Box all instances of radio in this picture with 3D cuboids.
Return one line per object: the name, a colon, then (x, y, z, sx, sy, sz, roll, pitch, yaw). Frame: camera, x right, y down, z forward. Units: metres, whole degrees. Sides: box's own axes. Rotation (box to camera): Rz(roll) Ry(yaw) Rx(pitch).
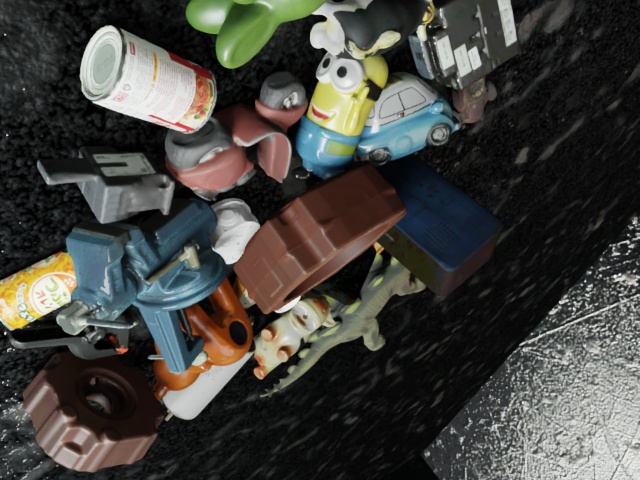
radio: (0.151, -0.036, 0.815, 0.131, 0.230, 0.073, -33, 149, -22)

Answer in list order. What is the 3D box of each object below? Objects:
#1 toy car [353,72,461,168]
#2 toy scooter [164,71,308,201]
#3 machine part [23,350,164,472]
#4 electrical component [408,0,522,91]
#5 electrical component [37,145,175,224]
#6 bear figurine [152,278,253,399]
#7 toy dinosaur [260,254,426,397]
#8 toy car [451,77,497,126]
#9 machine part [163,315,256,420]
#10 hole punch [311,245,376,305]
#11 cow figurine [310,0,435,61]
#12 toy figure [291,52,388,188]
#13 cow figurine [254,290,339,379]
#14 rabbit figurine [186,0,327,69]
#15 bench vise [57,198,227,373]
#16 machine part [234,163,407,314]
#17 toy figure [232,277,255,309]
toy car: (0.100, -0.171, 0.725, 0.162, 0.109, 0.102, -22, 123, -9)
toy scooter: (-0.087, -0.102, 0.622, 0.184, 0.075, 0.135, -35, 150, -19)
machine part: (-0.294, 0.218, 0.711, 0.056, 0.179, 0.179, -52, 148, 12)
electrical component: (0.181, -0.262, 0.684, 0.134, 0.058, 0.114, -30, 122, -9)
electrical component: (-0.214, -0.056, 0.537, 0.119, 0.075, 0.047, -16, 141, -42)
bear figurine: (-0.197, 0.151, 0.808, 0.196, 0.131, 0.120, -25, -163, 32)
toy dinosaur: (0.065, 0.142, 1.075, 0.471, 0.105, 0.198, -53, 141, 3)
toy car: (0.222, -0.244, 0.800, 0.089, 0.053, 0.202, -36, 150, -2)
machine part: (-0.189, 0.221, 0.913, 0.243, 0.079, 0.079, -47, 149, 13)
hole punch: (0.011, 0.033, 0.876, 0.115, 0.092, 0.142, 30, 85, -29)
cow figurine: (0.076, -0.247, 0.590, 0.167, 0.098, 0.068, -27, 141, -24)
toy figure: (0.021, -0.152, 0.666, 0.089, 0.082, 0.180, -42, 155, -57)
cow figurine: (-0.048, 0.159, 0.954, 0.127, 0.085, 0.195, -37, 174, -45)
rabbit figurine: (-0.055, -0.225, 0.451, 0.170, 0.121, 0.159, 3, 135, -46)
bench vise: (-0.183, 0.070, 0.617, 0.224, 0.129, 0.240, -64, 151, -52)
machine part: (-0.001, -0.002, 0.701, 0.201, 0.087, 0.201, -28, 168, -37)
toy figure: (-0.098, 0.059, 0.832, 0.064, 0.058, 0.154, 39, 103, -19)
